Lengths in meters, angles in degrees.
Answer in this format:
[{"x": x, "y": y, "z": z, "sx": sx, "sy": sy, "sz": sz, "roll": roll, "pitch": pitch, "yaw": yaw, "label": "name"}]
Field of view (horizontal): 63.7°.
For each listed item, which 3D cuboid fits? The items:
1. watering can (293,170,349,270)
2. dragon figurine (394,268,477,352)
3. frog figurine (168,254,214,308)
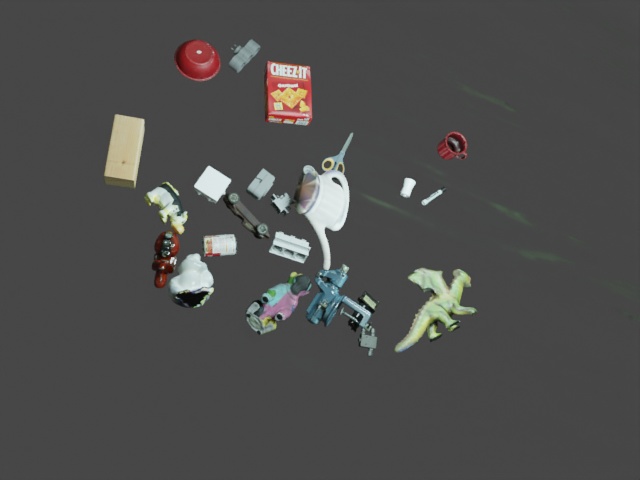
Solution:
[{"x": 0.005, "y": -0.088, "z": 1.748, "sx": 0.222, "sy": 0.103, "sz": 0.352, "roll": 27, "pitch": 69, "yaw": -39, "label": "watering can"}, {"x": 0.390, "y": 0.217, "z": 1.821, "sx": 0.413, "sy": 0.119, "sz": 0.247, "roll": -17, "pitch": 65, "yaw": -22, "label": "dragon figurine"}, {"x": -0.403, "y": 0.126, "z": 1.596, "sx": 0.138, "sy": 0.119, "sz": 0.163, "roll": -17, "pitch": 47, "yaw": -12, "label": "frog figurine"}]
